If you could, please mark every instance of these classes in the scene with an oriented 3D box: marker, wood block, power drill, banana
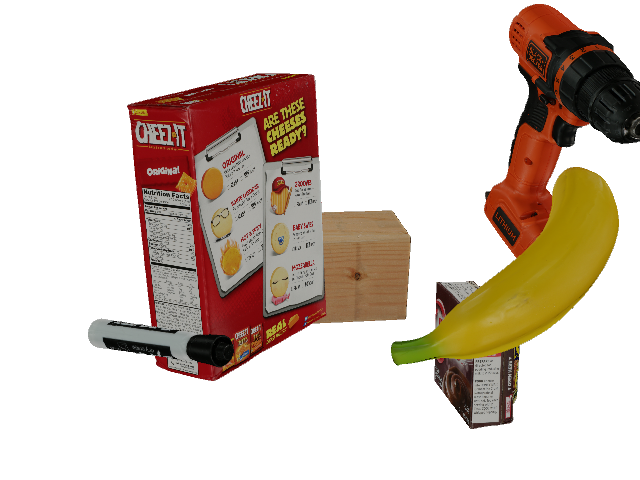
[{"bbox_3d":[-0.098,0.062,0.652,0.121,0.020,0.020,3,2,41],"label":"marker"},{"bbox_3d":[-0.023,0.027,1.060,0.206,0.091,0.090,-1,19,-9],"label":"wood block"},{"bbox_3d":[0.189,-0.070,0.832,0.057,0.188,0.184,-2,34,-14],"label":"power drill"},{"bbox_3d":[0.116,0.007,0.559,0.070,0.037,0.197,13,36,37],"label":"banana"}]

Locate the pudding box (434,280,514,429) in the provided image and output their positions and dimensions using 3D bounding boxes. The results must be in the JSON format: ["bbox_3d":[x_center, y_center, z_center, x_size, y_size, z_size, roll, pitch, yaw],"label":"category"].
[{"bbox_3d":[0.123,0.089,0.863,0.039,0.090,0.113,-4,13,-10],"label":"pudding box"}]

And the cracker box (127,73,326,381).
[{"bbox_3d":[-0.069,-0.017,0.860,0.072,0.214,0.163,7,19,33],"label":"cracker box"}]

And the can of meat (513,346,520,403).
[{"bbox_3d":[0.187,0.142,1.175,0.057,0.084,0.102,5,9,21],"label":"can of meat"}]
